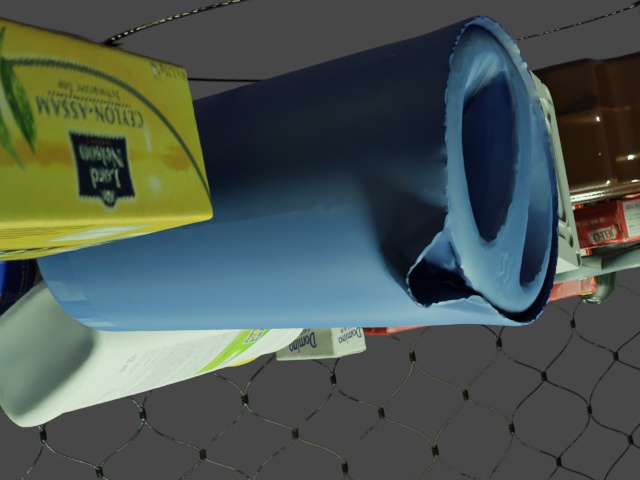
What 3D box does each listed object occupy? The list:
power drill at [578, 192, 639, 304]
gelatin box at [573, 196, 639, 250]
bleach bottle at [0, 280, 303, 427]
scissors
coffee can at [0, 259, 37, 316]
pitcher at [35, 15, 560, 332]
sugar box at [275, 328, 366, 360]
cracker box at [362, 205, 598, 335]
[{"bbox_3d":[0.282,-0.041,0.965,0.057,0.184,0.188,9,169,-9],"label":"power drill"},{"bbox_3d":[0.211,-0.013,0.735,0.089,0.030,0.073,-11,178,-31],"label":"gelatin box"},{"bbox_3d":[-0.089,0.059,0.699,0.103,0.068,0.250,-38,161,27],"label":"bleach bottle"},{"bbox_3d":[0.252,0.001,0.720,0.201,0.016,0.096,-12,177,-11],"label":"scissors"},{"bbox_3d":[-0.236,0.016,0.595,0.103,0.103,0.140,-11,179,11],"label":"coffee can"},{"bbox_3d":[-0.013,-0.023,0.520,0.243,0.145,0.149,-7,168,30],"label":"pitcher"},{"bbox_3d":[-0.012,0.022,0.999,0.048,0.176,0.094,-11,-179,-39],"label":"sugar box"},{"bbox_3d":[0.133,-0.013,0.967,0.213,0.164,0.072,-10,180,-16],"label":"cracker box"}]
